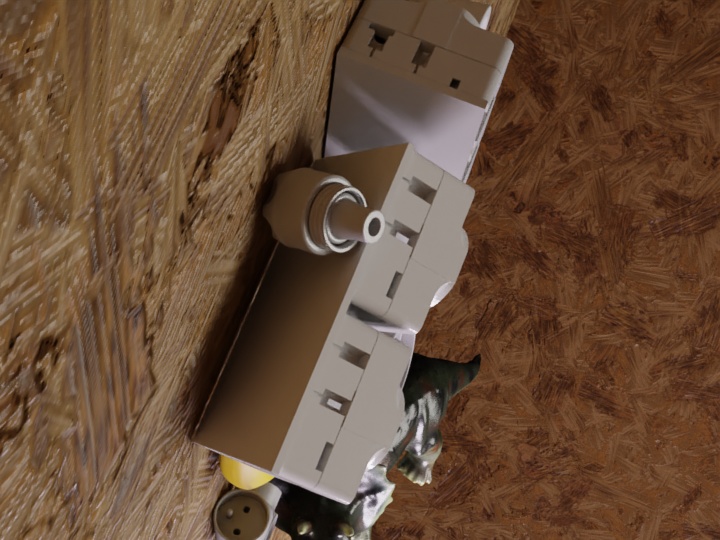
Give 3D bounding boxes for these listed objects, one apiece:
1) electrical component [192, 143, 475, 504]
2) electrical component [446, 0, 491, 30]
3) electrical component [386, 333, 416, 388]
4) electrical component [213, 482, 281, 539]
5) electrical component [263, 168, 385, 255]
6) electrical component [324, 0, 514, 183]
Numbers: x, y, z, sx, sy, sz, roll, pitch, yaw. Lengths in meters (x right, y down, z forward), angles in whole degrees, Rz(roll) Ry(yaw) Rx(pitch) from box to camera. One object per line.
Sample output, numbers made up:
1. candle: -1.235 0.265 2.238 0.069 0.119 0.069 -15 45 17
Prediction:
1. electrical component: -0.012 0.029 0.610 0.105 0.060 0.186 1 -115 60
2. electrical component: 0.047 -0.148 0.772 0.108 0.060 0.108 21 90 -85
3. electrical component: 0.017 0.079 0.970 0.099 0.064 0.099 -51 161 -26
4. electrical component: -0.087 0.190 0.862 0.077 0.044 0.079 102 10 -62
5. electrical component: -0.016 -0.028 0.556 0.043 0.062 0.043 -21 118 -45
6. electrical component: 0.032 -0.094 0.668 0.150 0.089 0.061 102 11 -62
